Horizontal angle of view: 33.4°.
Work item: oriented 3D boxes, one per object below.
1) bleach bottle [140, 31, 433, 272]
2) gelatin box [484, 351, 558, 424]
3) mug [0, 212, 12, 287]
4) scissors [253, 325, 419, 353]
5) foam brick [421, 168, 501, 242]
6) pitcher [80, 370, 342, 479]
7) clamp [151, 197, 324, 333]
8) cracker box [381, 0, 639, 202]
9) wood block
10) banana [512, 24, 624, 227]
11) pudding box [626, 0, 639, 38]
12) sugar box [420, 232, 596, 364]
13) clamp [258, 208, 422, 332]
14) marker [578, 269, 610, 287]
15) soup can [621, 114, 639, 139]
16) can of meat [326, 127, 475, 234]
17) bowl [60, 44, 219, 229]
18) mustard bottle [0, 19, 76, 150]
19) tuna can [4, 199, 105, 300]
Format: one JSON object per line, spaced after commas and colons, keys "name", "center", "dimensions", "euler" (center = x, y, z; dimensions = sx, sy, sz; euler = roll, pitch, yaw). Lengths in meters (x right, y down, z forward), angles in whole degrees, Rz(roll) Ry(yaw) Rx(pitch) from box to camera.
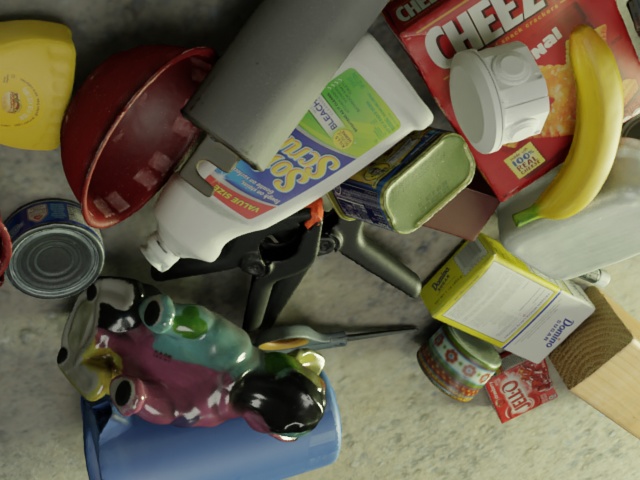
{"name": "bleach bottle", "center": [-0.036, -0.058, 0.865], "dimensions": [0.251, 0.068, 0.102], "euler": [-39, 109, 4]}
{"name": "gelatin box", "center": [0.224, 0.162, 1.208], "dimensions": [0.073, 0.030, 0.089], "euler": [-26, 133, 1]}
{"name": "mug", "center": [-0.283, -0.008, 0.831], "dimensions": [0.093, 0.081, 0.117], "euler": [-30, 132, 5]}
{"name": "scissors", "center": [0.013, 0.094, 1.057], "dimensions": [0.201, 0.016, 0.096], "euler": [-10, 161, -12]}
{"name": "foam brick", "center": [0.116, -0.041, 0.979], "dimensions": [0.078, 0.051, 0.053], "euler": [16, 120, -32]}
{"name": "pitcher", "center": [-0.108, 0.200, 1.052], "dimensions": [0.242, 0.149, 0.145], "euler": [-10, 90, -17]}
{"name": "clamp", "center": [-0.053, 0.022, 0.947], "dimensions": [0.172, 0.039, 0.120], "euler": [-28, 133, 28]}
{"name": "cracker box", "center": [0.169, -0.154, 0.889], "dimensions": [0.164, 0.072, 0.213], "euler": [-33, 132, 7]}
{"name": "wood block", "center": [0.345, 0.148, 1.202], "dimensions": [0.090, 0.091, 0.205], "euler": [-43, 130, 16]}
{"name": "banana", "center": [0.218, -0.087, 0.888], "dimensions": [0.069, 0.037, 0.198], "euler": [-5, 129, -19]}
{"name": "pudding box", "center": [0.295, -0.160, 0.886], "dimensions": [0.039, 0.113, 0.090], "euler": [-30, 106, 21]}
{"name": "sugar box", "center": [0.195, 0.062, 1.103], "dimensions": [0.176, 0.048, 0.093], "euler": [25, 116, -39]}
{"name": "clamp", "center": [-0.006, 0.001, 0.977], "dimensions": [0.164, 0.036, 0.210], "euler": [-19, 130, 4]}
{"name": "marker", "center": [0.257, 0.024, 1.111], "dimensions": [0.120, 0.020, 0.020], "euler": [20, 119, -33]}
{"name": "soup can", "center": [0.332, -0.078, 1.021], "dimensions": [0.069, 0.068, 0.102], "euler": [-44, 129, 17]}
{"name": "can of meat", "center": [0.068, -0.055, 0.901], "dimensions": [0.102, 0.084, 0.057], "euler": [-41, 120, -18]}
{"name": "bowl", "center": [-0.144, -0.089, 0.802], "dimensions": [0.162, 0.055, 0.162], "euler": [-53, 170, -14]}
{"name": "mustard bottle", "center": [-0.276, -0.117, 0.758], "dimensions": [0.191, 0.058, 0.096], "euler": [3, 129, -23]}
{"name": "tuna can", "center": [-0.226, 0.009, 0.901], "dimensions": [0.086, 0.034, 0.086], "euler": [-11, 132, -13]}
